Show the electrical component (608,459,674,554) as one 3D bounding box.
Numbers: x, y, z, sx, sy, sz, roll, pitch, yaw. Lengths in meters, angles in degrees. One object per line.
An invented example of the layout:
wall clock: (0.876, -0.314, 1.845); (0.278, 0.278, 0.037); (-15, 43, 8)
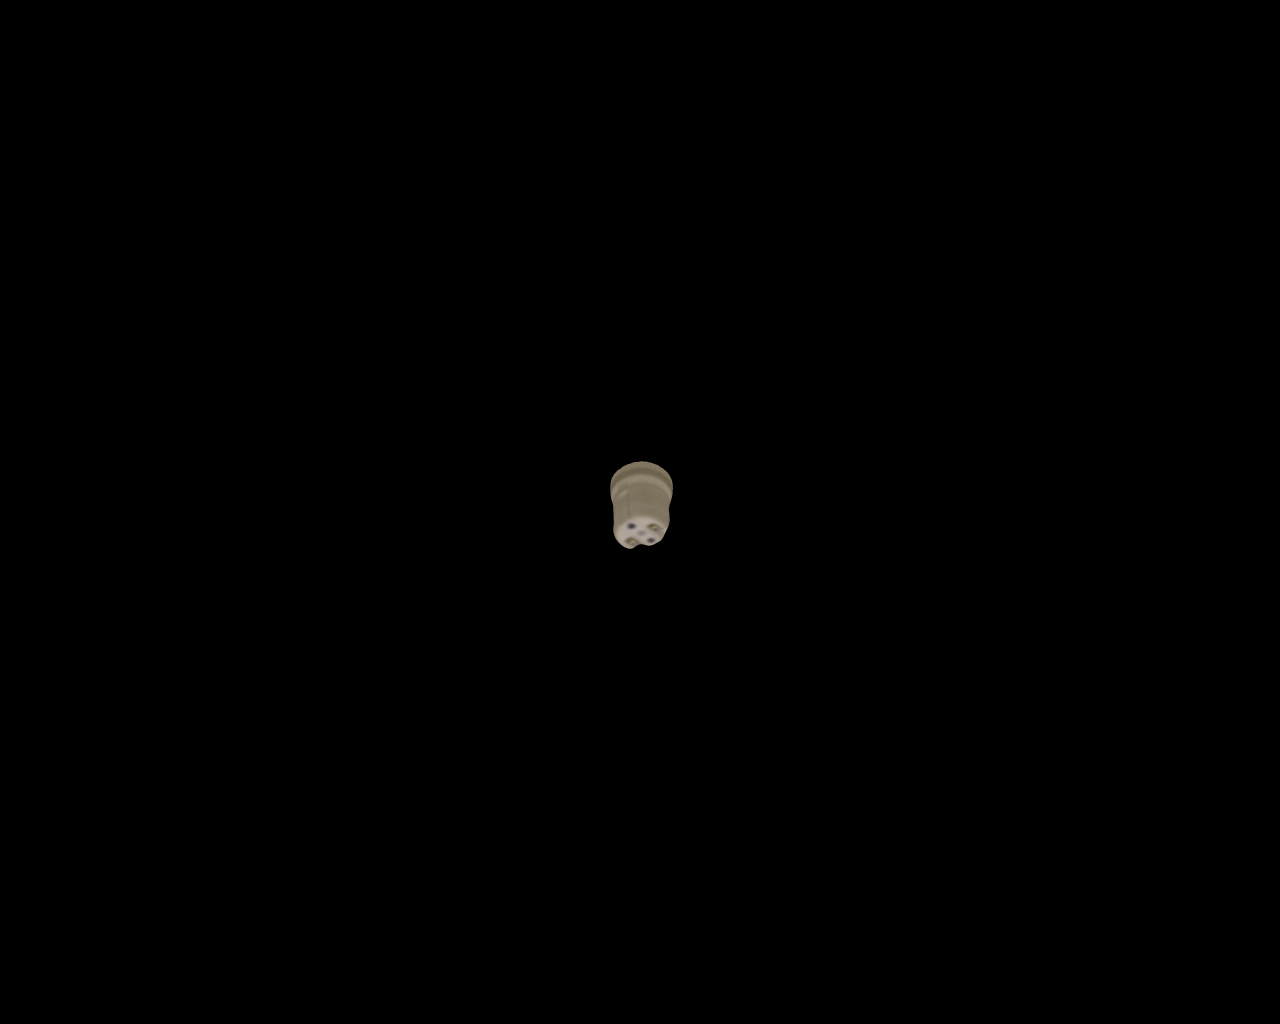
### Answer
electrical component: (0.001, -0.003, 0.650); (0.040, 0.040, 0.046); (0, 44, 0)
